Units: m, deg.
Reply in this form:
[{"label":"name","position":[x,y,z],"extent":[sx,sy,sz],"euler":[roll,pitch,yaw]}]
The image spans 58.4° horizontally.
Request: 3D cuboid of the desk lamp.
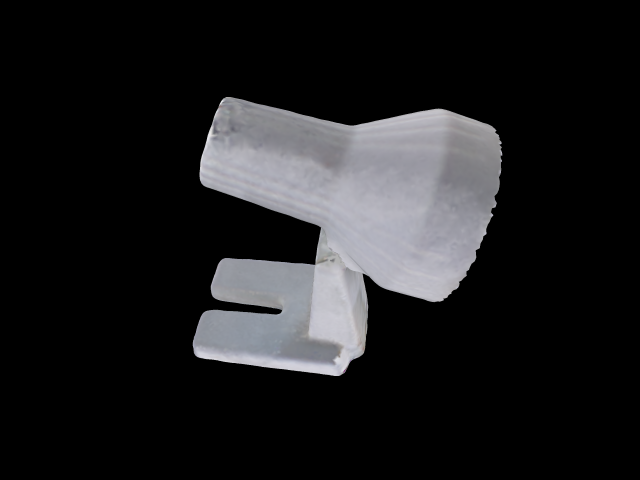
[{"label":"desk lamp","position":[0.004,0.001,0.400],"extent":[0.203,0.214,0.118],"euler":[4,46,4]}]
